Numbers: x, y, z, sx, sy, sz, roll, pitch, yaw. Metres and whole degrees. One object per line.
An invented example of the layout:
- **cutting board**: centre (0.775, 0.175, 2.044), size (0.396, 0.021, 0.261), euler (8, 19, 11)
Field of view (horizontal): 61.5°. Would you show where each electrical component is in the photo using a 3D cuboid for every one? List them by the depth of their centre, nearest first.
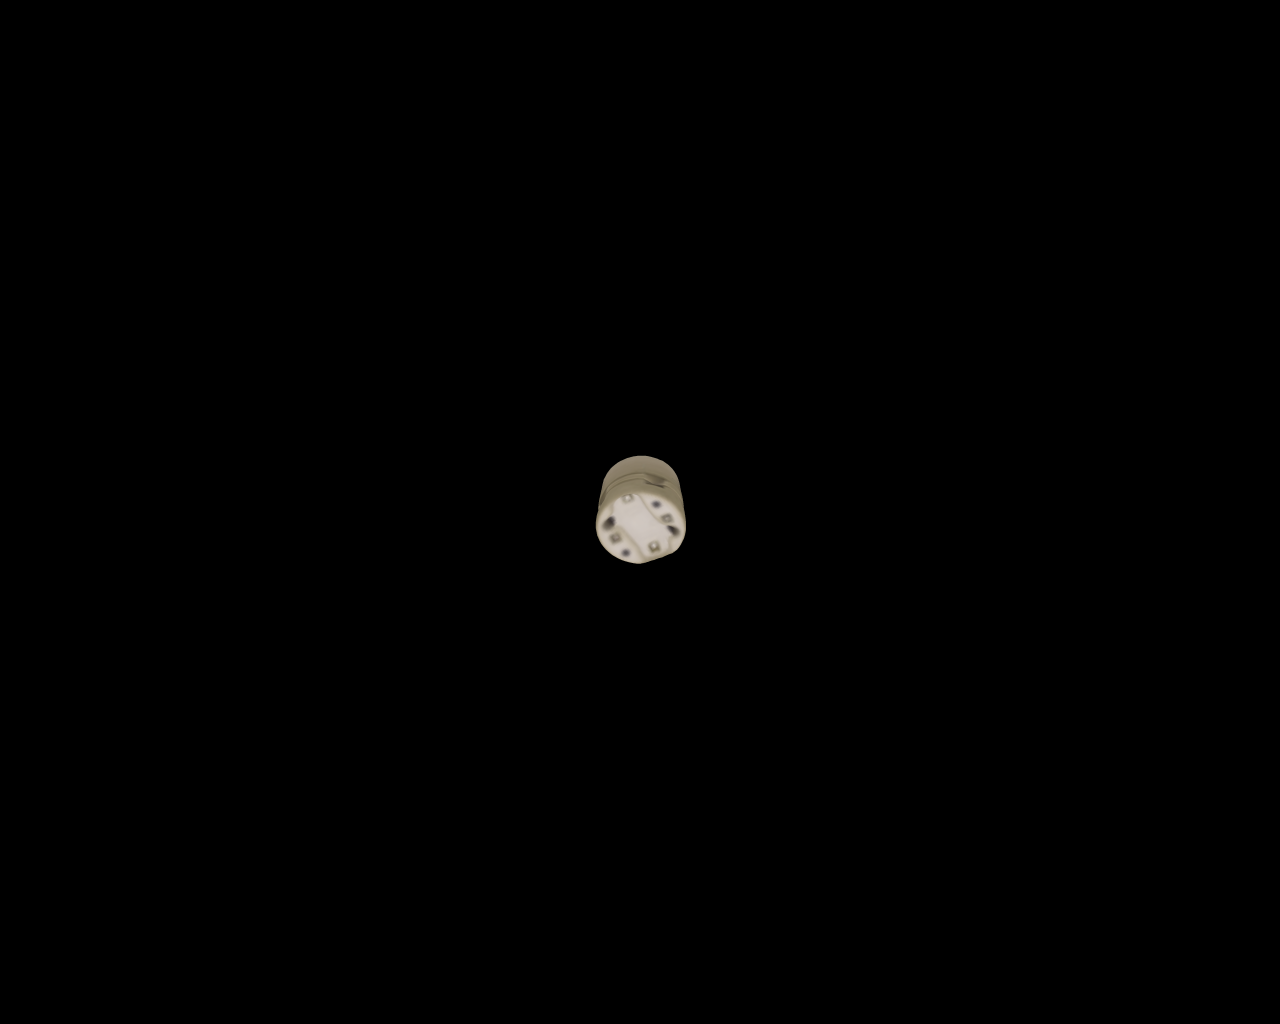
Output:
- **electrical component**: centre (0.001, -0.003, 0.650), size (0.055, 0.055, 0.047), euler (0, 34, 0)
